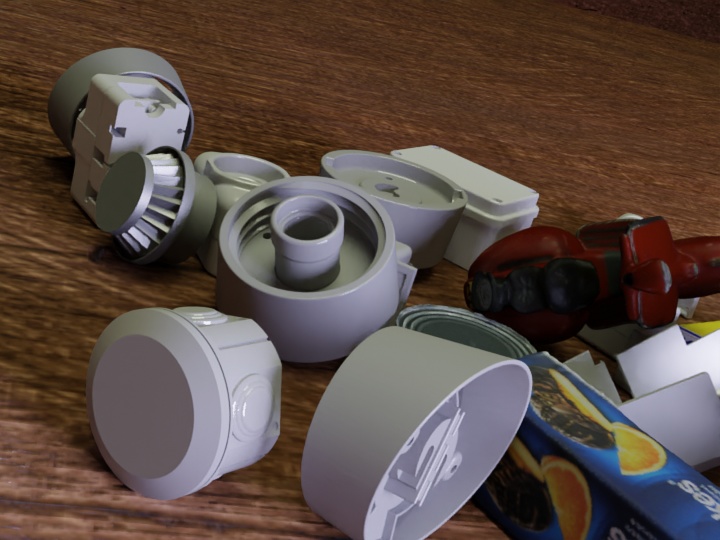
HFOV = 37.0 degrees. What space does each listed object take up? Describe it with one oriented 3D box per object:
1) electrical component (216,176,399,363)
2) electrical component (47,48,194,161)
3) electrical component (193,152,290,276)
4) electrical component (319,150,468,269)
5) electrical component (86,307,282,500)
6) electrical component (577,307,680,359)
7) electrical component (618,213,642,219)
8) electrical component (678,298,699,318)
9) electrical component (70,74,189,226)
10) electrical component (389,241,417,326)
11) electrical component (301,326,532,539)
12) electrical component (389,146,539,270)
[{"bbox_3d":[-0.030,-0.008,0.613,0.108,0.060,0.108,1,47,-1],"label":"electrical component"},{"bbox_3d":[-0.171,-0.111,0.774,0.099,0.099,0.064,2,32,-31],"label":"electrical component"},{"bbox_3d":[-0.079,-0.040,0.711,0.054,0.059,0.095,5,24,-26],"label":"electrical component"},{"bbox_3d":[0.017,-0.038,0.773,0.108,0.060,0.108,14,22,-6],"label":"electrical component"},{"bbox_3d":[-0.076,0.055,0.464,0.080,0.080,0.051,30,20,30],"label":"electrical component"},{"bbox_3d":[0.183,0.015,0.740,0.047,0.076,0.066,-6,31,-43],"label":"electrical component"},{"bbox_3d":[0.234,-0.024,0.927,0.035,0.035,0.061,17,24,2],"label":"electrical component"},{"bbox_3d":[0.232,0.002,0.854,0.064,0.042,0.081,-1,27,-30],"label":"electrical component"},{"bbox_3d":[-0.156,-0.079,0.714,0.050,0.089,0.056,-2,29,-38],"label":"electrical component"},{"bbox_3d":[0.000,0.000,0.696,0.081,0.042,0.064,25,22,19],"label":"electrical component"},{"bbox_3d":[0.023,0.074,0.462,0.064,0.099,0.099,22,22,29],"label":"electrical component"},{"bbox_3d":[0.074,-0.051,0.847,0.113,0.057,0.078,29,25,28],"label":"electrical component"}]
